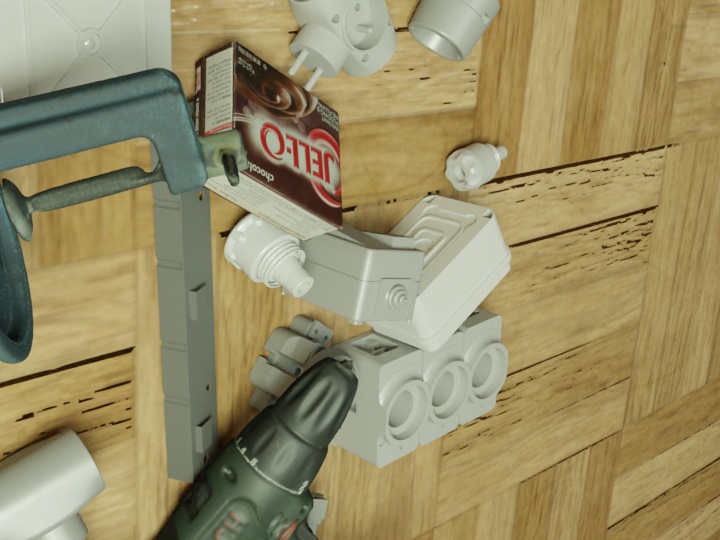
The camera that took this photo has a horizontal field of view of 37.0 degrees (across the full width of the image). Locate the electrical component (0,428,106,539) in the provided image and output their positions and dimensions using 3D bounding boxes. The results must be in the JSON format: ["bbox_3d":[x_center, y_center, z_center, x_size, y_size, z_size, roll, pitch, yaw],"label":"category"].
[{"bbox_3d":[-0.189,0.149,0.645,0.077,0.043,0.079,-30,105,-24],"label":"electrical component"}]

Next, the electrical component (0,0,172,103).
[{"bbox_3d":[-0.159,-0.124,0.576,0.109,0.056,0.108,-17,117,-43],"label":"electrical component"}]

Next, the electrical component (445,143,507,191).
[{"bbox_3d":[0.099,-0.089,0.887,0.061,0.035,0.035,-28,125,-40],"label":"electrical component"}]

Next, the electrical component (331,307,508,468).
[{"bbox_3d":[0.051,0.091,0.886,0.150,0.062,0.089,-19,119,-42],"label":"electrical component"}]

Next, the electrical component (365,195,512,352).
[{"bbox_3d":[0.056,0.002,0.844,0.113,0.078,0.057,-45,131,-25],"label":"electrical component"}]

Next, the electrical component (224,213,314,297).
[{"bbox_3d":[-0.057,-0.008,0.724,0.048,0.062,0.048,-37,156,-20],"label":"electrical component"}]

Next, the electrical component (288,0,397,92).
[{"bbox_3d":[-0.021,-0.156,0.722,0.079,0.044,0.077,-58,138,-13],"label":"electrical component"}]

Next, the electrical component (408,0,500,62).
[{"bbox_3d":[0.068,-0.188,0.799,0.055,0.055,0.047,36,82,-48],"label":"electrical component"}]

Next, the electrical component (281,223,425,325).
[{"bbox_3d":[0.000,0.000,0.768,0.062,0.096,0.061,1,104,-47],"label":"electrical component"}]

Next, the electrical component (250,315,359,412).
[{"bbox_3d":[-0.038,0.078,0.788,0.058,0.057,0.078,38,77,-48],"label":"electrical component"}]

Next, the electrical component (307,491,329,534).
[{"bbox_3d":[-0.058,0.198,0.825,0.066,0.048,0.055,17,85,-49],"label":"electrical component"}]
